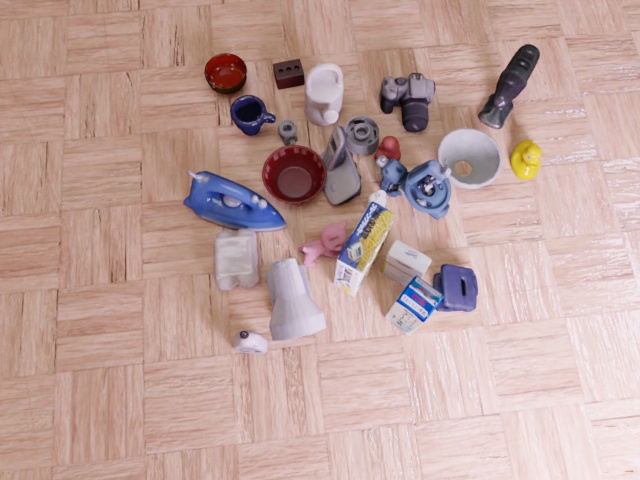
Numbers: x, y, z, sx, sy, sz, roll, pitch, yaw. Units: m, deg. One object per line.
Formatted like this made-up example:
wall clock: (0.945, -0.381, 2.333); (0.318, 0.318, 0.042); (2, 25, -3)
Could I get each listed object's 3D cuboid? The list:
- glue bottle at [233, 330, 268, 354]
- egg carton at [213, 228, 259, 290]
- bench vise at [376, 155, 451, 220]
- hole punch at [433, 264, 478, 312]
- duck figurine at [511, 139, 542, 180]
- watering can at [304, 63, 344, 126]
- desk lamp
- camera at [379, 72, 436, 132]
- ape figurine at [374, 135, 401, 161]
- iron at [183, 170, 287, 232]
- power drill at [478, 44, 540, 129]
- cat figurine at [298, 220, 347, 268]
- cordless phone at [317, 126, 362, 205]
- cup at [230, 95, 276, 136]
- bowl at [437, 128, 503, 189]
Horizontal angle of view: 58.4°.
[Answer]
glue bottle: (-0.157, 0.220, 1.256); (0.078, 0.173, 0.037); (7, 71, 1)
egg carton: (-0.201, 0.046, 1.368); (0.107, 0.069, 0.150); (-5, 72, -3)
bench vise: (0.225, -0.139, 1.363); (0.207, 0.220, 0.121); (17, 72, 4)
hole punch: (0.323, 0.112, 1.349); (0.101, 0.091, 0.108); (1, 71, -1)
duck figurine: (0.538, -0.217, 1.469); (0.077, 0.086, 0.104); (8, 71, 1)
watering can: (0.014, -0.375, 1.451); (0.101, 0.194, 0.172); (-31, 75, -11)
desk lamp: (-0.065, 0.132, 1.267); (0.118, 0.213, 0.203); (-13, 72, -6)
camera: (0.233, -0.360, 1.501); (0.143, 0.101, 0.137); (0, 71, -1)
ape figurine: (0.174, -0.235, 1.462); (0.078, 0.092, 0.076); (-33, 75, -12)
iron: (-0.201, -0.100, 1.379); (0.258, 0.141, 0.119); (19, 72, 5)
power drill: (0.475, -0.377, 1.457); (0.075, 0.208, 0.230); (29, 73, 8)
cat figurine: (0.013, 0.005, 1.362); (0.128, 0.118, 0.067); (-21, 73, -8)
cordless phone: (0.050, -0.181, 1.391); (0.094, 0.185, 0.147); (-20, 73, -8)
cup: (-0.168, -0.309, 1.476); (0.117, 0.095, 0.092); (14, 71, 3)
bowl: (0.375, -0.198, 1.464); (0.167, 0.075, 0.167); (1, 71, -1)
